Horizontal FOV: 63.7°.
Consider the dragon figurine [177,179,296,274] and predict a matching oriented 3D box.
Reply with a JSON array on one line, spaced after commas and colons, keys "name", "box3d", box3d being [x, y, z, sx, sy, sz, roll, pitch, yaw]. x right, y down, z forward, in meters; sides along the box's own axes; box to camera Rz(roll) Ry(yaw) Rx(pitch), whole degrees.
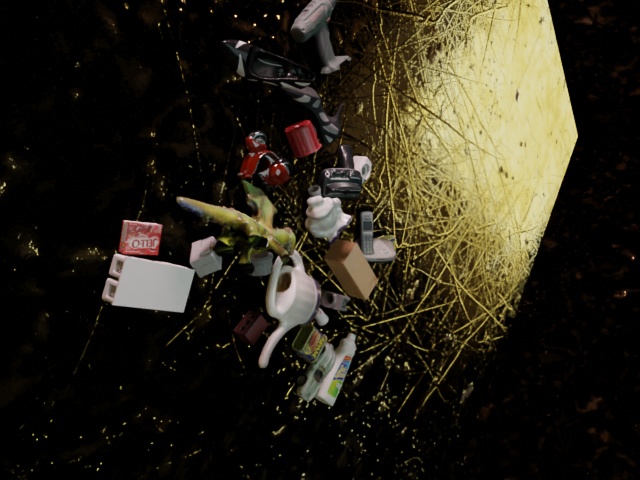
[{"name": "dragon figurine", "box3d": [-0.192, -0.059, 1.343, 0.121, 0.249, 0.404, -31, -53, 22]}]

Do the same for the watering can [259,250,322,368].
[{"name": "watering can", "box3d": [-0.094, 0.202, 1.502, 0.104, 0.353, 0.221, -1, -20, 30]}]

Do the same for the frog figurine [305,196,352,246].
[{"name": "frog figurine", "box3d": [0.005, -0.080, 1.593, 0.157, 0.136, 0.125, 40, 20, -31]}]
